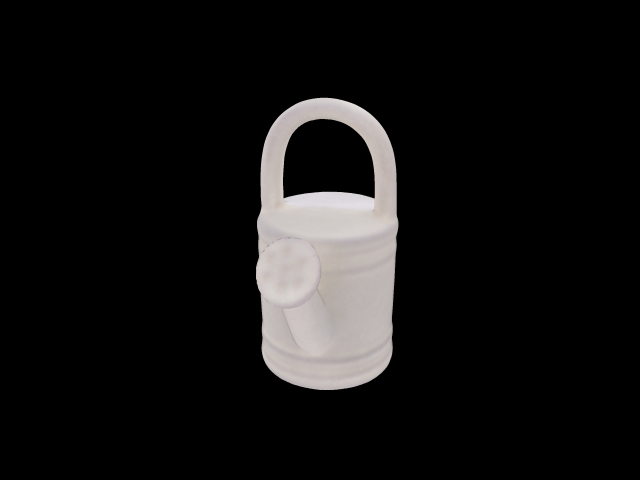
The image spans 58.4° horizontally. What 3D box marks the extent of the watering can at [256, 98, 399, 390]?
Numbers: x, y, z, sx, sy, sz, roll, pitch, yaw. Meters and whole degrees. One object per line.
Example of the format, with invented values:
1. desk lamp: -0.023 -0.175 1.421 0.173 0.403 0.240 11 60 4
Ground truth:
1. watering can: 0.006 0.002 0.400 0.101 0.194 0.172 -3 23 -6
